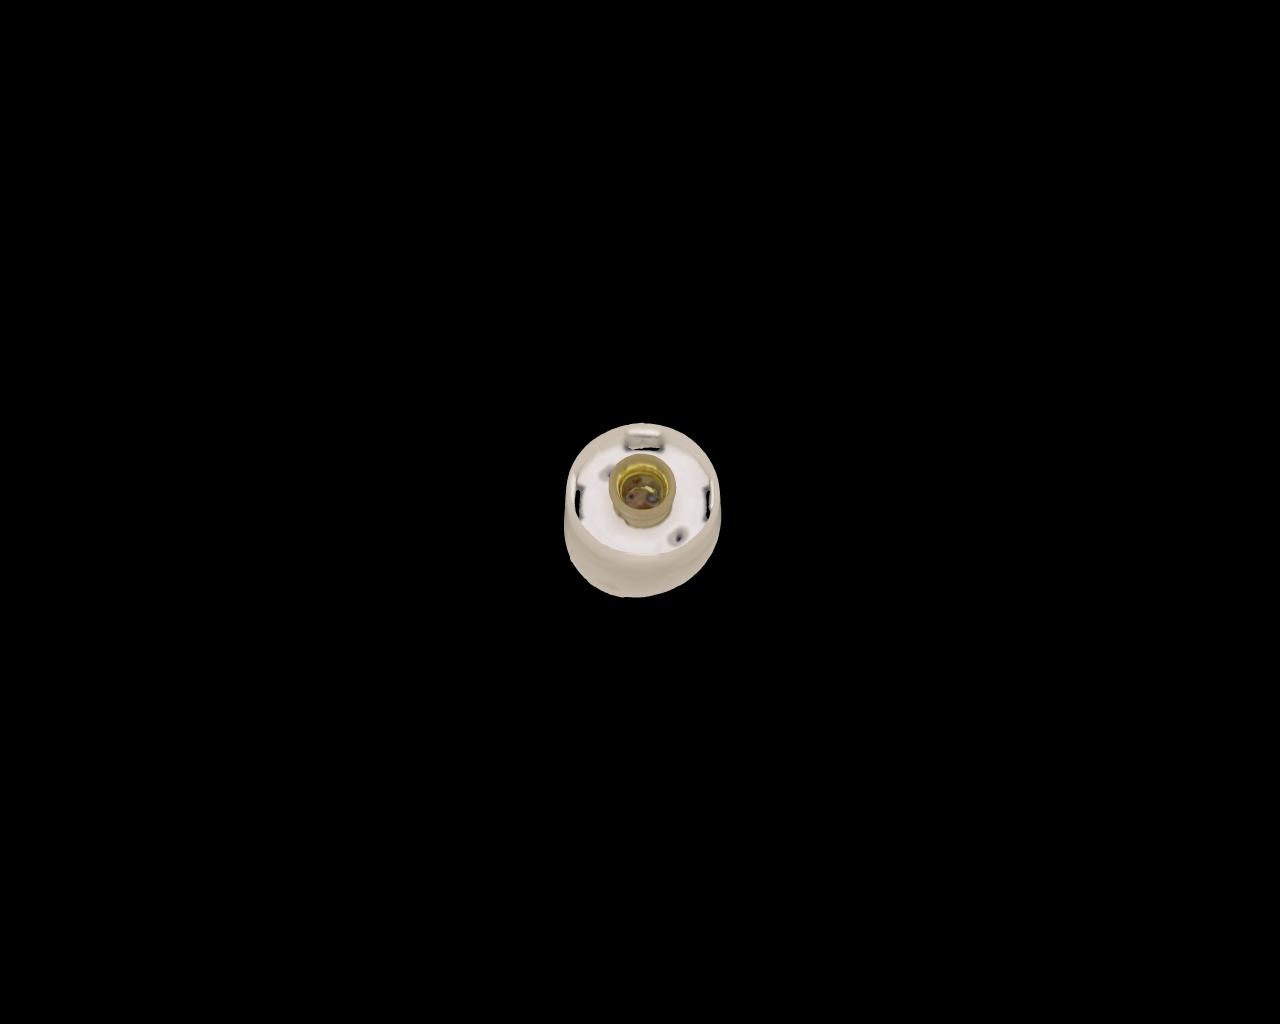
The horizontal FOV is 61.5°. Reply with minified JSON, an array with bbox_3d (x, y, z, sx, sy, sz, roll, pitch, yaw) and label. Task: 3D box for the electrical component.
[{"bbox_3d":[0.001,-0.003,0.650,0.099,0.099,0.064,0,-27,0],"label":"electrical component"}]
